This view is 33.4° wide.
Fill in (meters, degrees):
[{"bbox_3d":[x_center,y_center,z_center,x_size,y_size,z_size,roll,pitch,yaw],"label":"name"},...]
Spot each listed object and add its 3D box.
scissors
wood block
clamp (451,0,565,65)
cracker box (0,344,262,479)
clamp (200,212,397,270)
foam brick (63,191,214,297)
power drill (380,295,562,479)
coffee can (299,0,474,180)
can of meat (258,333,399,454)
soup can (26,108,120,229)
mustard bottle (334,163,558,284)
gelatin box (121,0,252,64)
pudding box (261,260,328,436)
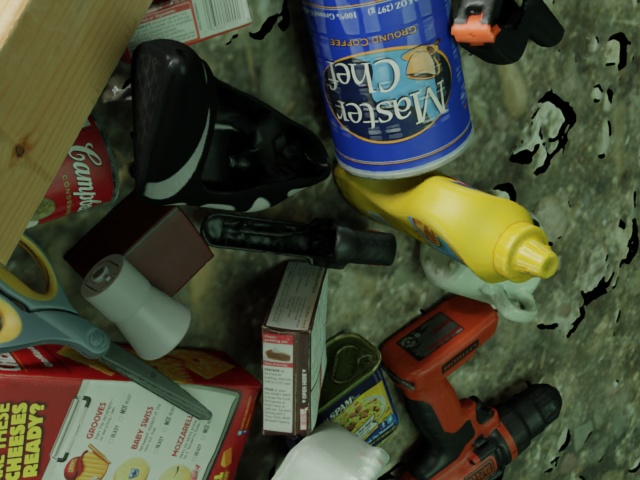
[{"bbox_3d":[-0.160,0.071,0.670,0.201,0.016,0.096,48,46,-10],"label":"scissors"},{"bbox_3d":[-0.168,-0.105,0.556,0.206,0.090,0.090,-65,157,-16],"label":"wood block"},{"bbox_3d":[0.140,-0.196,0.771,0.209,0.036,0.164,-44,132,-54],"label":"clamp"},{"bbox_3d":[-0.163,0.156,0.742,0.213,0.072,0.164,9,104,-37],"label":"cracker box"},{"bbox_3d":[-0.005,0.001,0.777,0.171,0.120,0.039,13,90,-68],"label":"clamp"},{"bbox_3d":[-0.121,0.011,0.718,0.078,0.053,0.051,-44,129,-10],"label":"foam brick"},{"bbox_3d":[0.136,0.141,0.957,0.184,0.057,0.187,-33,126,-19],"label":"power drill"},{"bbox_3d":[0.046,-0.127,0.742,0.102,0.103,0.140,-29,124,-22],"label":"coffee can"},{"bbox_3d":[0.011,0.140,0.869,0.102,0.058,0.084,-35,128,-19],"label":"can of meat"},{"bbox_3d":[-0.181,-0.040,0.642,0.102,0.069,0.068,-21,121,-26],"label":"soup can"},{"bbox_3d":[0.097,-0.015,0.771,0.096,0.192,0.058,36,87,-41],"label":"mustard bottle"},{"bbox_3d":[-0.098,-0.140,0.653,0.089,0.073,0.030,-24,121,-25],"label":"gelatin box"},{"bbox_3d":[-0.017,0.078,0.790,0.039,0.113,0.090,2,114,5],"label":"pudding box"}]
